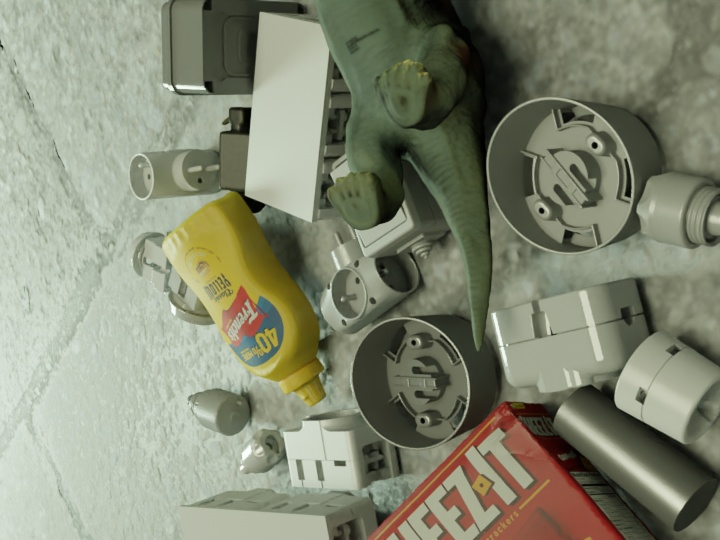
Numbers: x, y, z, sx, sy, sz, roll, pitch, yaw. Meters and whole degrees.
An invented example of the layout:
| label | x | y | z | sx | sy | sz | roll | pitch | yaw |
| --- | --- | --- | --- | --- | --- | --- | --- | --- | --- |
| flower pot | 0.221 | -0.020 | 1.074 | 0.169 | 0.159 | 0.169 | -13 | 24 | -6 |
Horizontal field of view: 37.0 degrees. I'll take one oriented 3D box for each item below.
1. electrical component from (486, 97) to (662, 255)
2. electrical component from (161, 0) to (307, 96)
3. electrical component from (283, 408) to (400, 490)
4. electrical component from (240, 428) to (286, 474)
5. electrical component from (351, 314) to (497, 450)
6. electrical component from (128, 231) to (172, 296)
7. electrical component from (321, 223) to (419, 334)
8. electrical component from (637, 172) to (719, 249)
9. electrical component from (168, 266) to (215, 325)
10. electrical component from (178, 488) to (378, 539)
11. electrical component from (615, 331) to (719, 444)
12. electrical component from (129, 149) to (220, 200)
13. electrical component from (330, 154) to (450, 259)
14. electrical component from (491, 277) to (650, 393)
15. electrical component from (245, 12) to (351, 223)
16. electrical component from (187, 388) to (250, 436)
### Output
| label | x | y | z | sx | sy | sz | roll | pitch | yaw |
| --- | --- | --- | --- | --- | --- | --- | --- | --- | --- |
| electrical component | 0.136 | -0.059 | 0.677 | 0.099 | 0.064 | 0.099 | 11 | 105 | 47 |
| electrical component | -0.103 | -0.183 | 0.884 | 0.057 | 0.113 | 0.078 | 11 | 105 | 43 |
| electrical component | -0.017 | 0.148 | 0.893 | 0.089 | 0.050 | 0.055 | -10 | 89 | 48 |
| electrical component | -0.094 | 0.172 | 0.996 | 0.061 | 0.035 | 0.035 | -48 | 62 | 45 |
| electrical component | 0.049 | 0.081 | 0.798 | 0.099 | 0.064 | 0.099 | 11 | 105 | 46 |
| electrical component | -0.197 | -0.010 | 1.070 | 0.055 | 0.048 | 0.066 | 23 | 114 | 36 |
| electrical component | 0.000 | 0.000 | 0.853 | 0.077 | 0.044 | 0.079 | -39 | 68 | 44 |
| electrical component | 0.198 | -0.033 | 0.629 | 0.062 | 0.043 | 0.043 | 19 | 111 | 43 |
| electrical component | -0.148 | 0.015 | 1.011 | 0.078 | 0.058 | 0.057 | 39 | 121 | 37 |
| electrical component | -0.061 | 0.240 | 0.881 | 0.186 | 0.060 | 0.105 | -9 | 92 | 45 |
| electrical component | 0.190 | 0.072 | 0.649 | 0.047 | 0.055 | 0.055 | 33 | 120 | 36 |
| electrical component | -0.159 | -0.090 | 0.988 | 0.079 | 0.077 | 0.043 | -4 | 94 | 48 |
| electrical component | 0.027 | -0.052 | 0.802 | 0.062 | 0.061 | 0.096 | -33 | 73 | 46 |
| electrical component | 0.138 | 0.045 | 0.701 | 0.095 | 0.054 | 0.059 | -19 | 83 | 48 |
| electrical component | -0.035 | -0.123 | 0.857 | 0.089 | 0.062 | 0.150 | 23 | 114 | 44 |
| electrical component | -0.140 | 0.133 | 1.035 | 0.078 | 0.040 | 0.040 | 10 | 104 | 47 |
